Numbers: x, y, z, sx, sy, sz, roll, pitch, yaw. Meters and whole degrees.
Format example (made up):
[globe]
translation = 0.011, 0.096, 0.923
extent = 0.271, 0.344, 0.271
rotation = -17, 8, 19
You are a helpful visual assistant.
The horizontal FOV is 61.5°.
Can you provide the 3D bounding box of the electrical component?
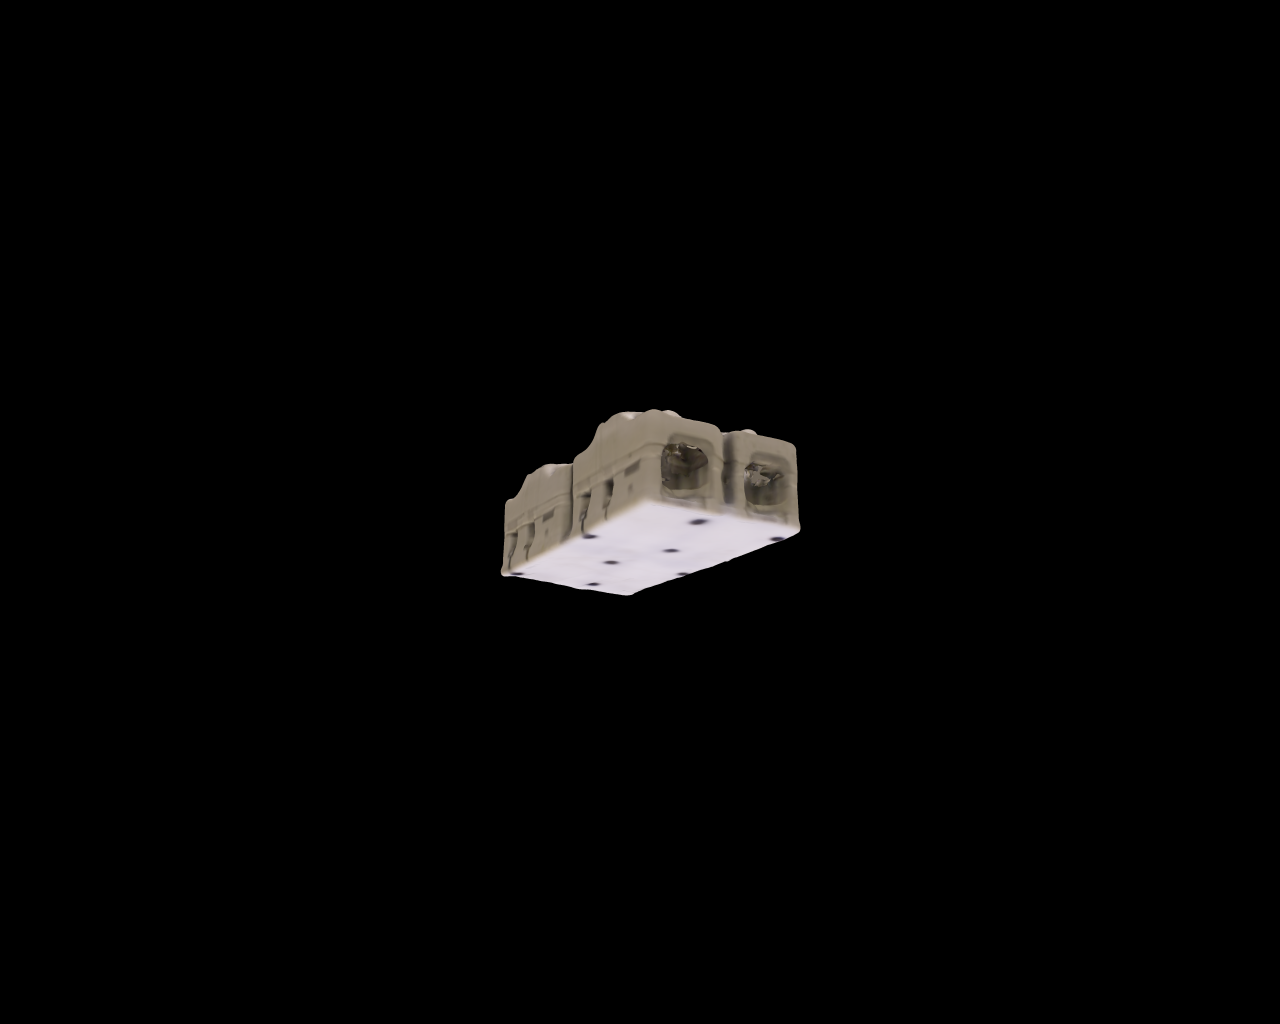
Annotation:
[electrical component]
translation = 0.001, -0.003, 0.650
extent = 0.105, 0.060, 0.186
rotation = 11, -21, -30
